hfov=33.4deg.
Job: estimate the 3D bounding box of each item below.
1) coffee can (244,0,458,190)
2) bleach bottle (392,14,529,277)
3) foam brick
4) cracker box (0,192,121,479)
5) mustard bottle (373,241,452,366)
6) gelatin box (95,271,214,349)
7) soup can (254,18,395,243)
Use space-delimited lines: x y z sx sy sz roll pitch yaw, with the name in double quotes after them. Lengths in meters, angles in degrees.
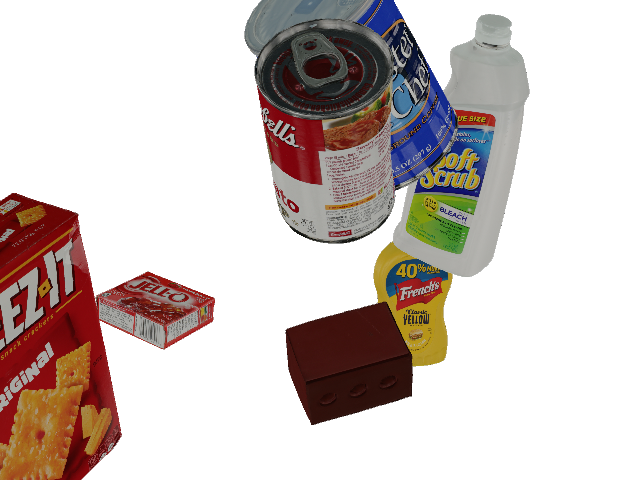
0.024 -0.117 0.763 0.103 0.102 0.140 0 -40 38 "coffee can"
0.133 -0.090 0.990 0.103 0.251 0.068 26 41 26 "bleach bottle"
0.020 0.086 0.749 0.078 0.051 0.053 -15 -40 -8 "foam brick"
-0.223 0.101 0.742 0.072 0.214 0.164 15 37 25 "cracker box"
0.112 0.055 1.297 0.096 0.192 0.058 0 14 -13 "mustard bottle"
-0.158 0.065 1.022 0.089 0.030 0.073 20 28 29 "gelatin box"
0.005 -0.055 0.555 0.068 0.068 0.102 0 -37 5 "soup can"
